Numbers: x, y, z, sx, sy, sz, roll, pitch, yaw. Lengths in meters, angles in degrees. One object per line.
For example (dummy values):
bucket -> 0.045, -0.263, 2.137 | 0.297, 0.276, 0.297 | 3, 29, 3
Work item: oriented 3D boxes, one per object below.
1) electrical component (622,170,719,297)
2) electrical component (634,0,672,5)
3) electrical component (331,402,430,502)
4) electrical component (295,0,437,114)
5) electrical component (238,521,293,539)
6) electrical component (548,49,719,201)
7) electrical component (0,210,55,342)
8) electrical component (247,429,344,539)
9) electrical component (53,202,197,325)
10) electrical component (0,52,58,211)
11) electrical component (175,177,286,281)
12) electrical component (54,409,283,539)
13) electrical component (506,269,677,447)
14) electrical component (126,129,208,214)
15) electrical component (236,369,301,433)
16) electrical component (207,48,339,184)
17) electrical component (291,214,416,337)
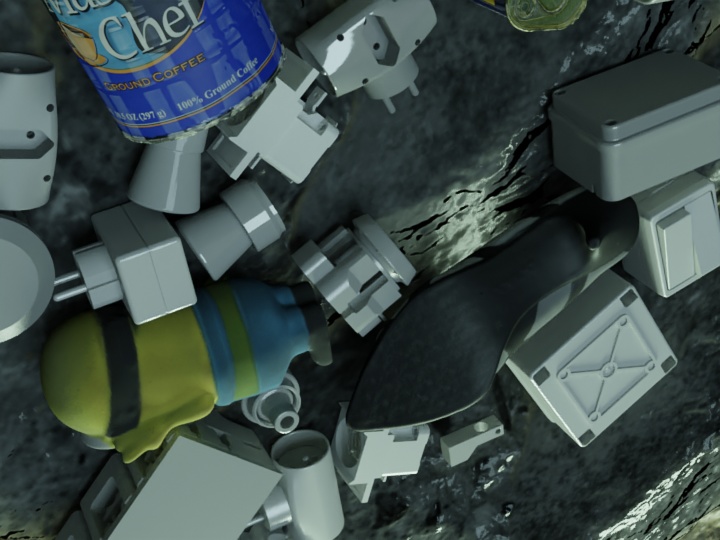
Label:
electrical component -> 0.241, -0.026, 0.832 | 0.062, 0.061, 0.096 | -29, 126, -11
electrical component -> 0.185, -0.207, 0.683 | 0.059, 0.095, 0.053 | -15, 122, -21
electrical component -> 0.015, 0.128, 0.809 | 0.064, 0.042, 0.081 | 1, 116, -32
electrical component -> 0.011, -0.133, 0.664 | 0.077, 0.043, 0.079 | -37, 127, -5
electrical component -> -0.059, 0.229, 0.815 | 0.078, 0.057, 0.058 | 16, 107, -33
electrical component -> 0.198, -0.104, 0.757 | 0.113, 0.078, 0.057 | -22, 127, -16
electrical component -> -0.218, -0.002, 0.610 | 0.080, 0.051, 0.080 | -12, 121, -22
electrical component -> -0.055, 0.167, 0.791 | 0.079, 0.044, 0.077 | -20, 123, -17
electrical component -> -0.147, 0.000, 0.639 | 0.077, 0.065, 0.047 | -21, 124, -17
electrical component -> -0.207, -0.075, 0.580 | 0.079, 0.043, 0.077 | -3, 117, -27
electrical component -> -0.081, -0.026, 0.673 | 0.055, 0.045, 0.045 | -34, 126, -8
electrical component -> -0.138, 0.168, 0.737 | 0.089, 0.061, 0.150 | 29, 100, -36
electrical component -> 0.181, 0.066, 0.853 | 0.109, 0.056, 0.108 | -41, 127, -2
electrical component -> -0.110, -0.071, 0.636 | 0.044, 0.044, 0.065 | 6, 108, -30
electrical component -> -0.061, 0.087, 0.733 | 0.043, 0.062, 0.043 | -13, 121, -22
electrical component -> -0.051, -0.089, 0.656 | 0.064, 0.042, 0.081 | 35, 97, -38
electrical component -> 0.000, 0.000, 0.722 | 0.057, 0.058, 0.078 | -40, 127, 1
